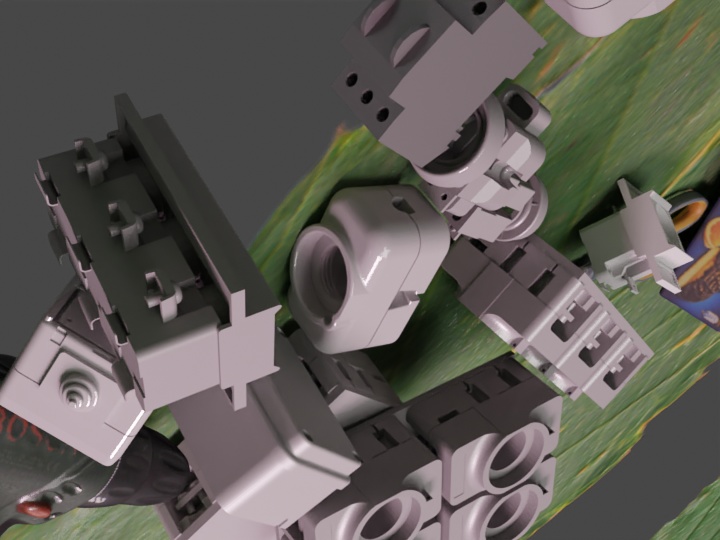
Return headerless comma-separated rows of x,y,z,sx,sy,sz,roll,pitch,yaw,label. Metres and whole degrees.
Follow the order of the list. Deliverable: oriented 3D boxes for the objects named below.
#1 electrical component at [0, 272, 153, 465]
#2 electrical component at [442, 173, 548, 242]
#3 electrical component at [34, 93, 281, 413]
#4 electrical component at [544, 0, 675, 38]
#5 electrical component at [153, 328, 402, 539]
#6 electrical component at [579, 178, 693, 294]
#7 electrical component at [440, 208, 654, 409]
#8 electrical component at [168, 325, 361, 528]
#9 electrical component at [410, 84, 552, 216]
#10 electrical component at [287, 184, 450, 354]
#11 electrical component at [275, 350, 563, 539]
-0.122,0.044,0.497,0.062,0.096,0.061,33,114,-9,electrical component
0.080,-0.044,0.644,0.055,0.048,0.066,16,121,-44,electrical component
-0.089,-0.004,0.455,0.063,0.121,0.078,-20,145,-21,electrical component
0.134,-0.165,0.533,0.095,0.053,0.059,-38,148,1,electrical component
-0.055,0.112,0.693,0.150,0.061,0.089,-44,148,11,electrical component
0.195,-0.019,0.768,0.064,0.081,0.042,-26,154,25,electrical component
0.124,0.030,0.719,0.061,0.089,0.150,-49,142,3,electrical component
-0.059,0.078,0.599,0.057,0.113,0.078,-39,148,8,electrical component
0.059,-0.069,0.580,0.078,0.058,0.057,-48,150,17,electrical component
0.000,0.000,0.612,0.059,0.053,0.095,-7,137,-40,electrical component
0.042,0.142,0.685,0.186,0.060,0.105,-22,130,-26,electrical component
